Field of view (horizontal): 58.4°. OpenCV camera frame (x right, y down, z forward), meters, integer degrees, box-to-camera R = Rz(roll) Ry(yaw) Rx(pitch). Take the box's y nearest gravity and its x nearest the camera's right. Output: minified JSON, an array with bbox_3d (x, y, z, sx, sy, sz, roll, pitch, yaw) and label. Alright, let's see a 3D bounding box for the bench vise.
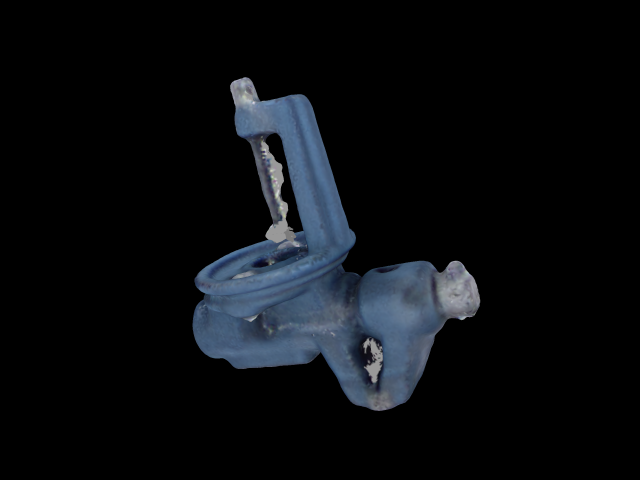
[{"bbox_3d":[0.005,-0.002,0.411,0.207,0.220,0.121,1,18,4],"label":"bench vise"}]
